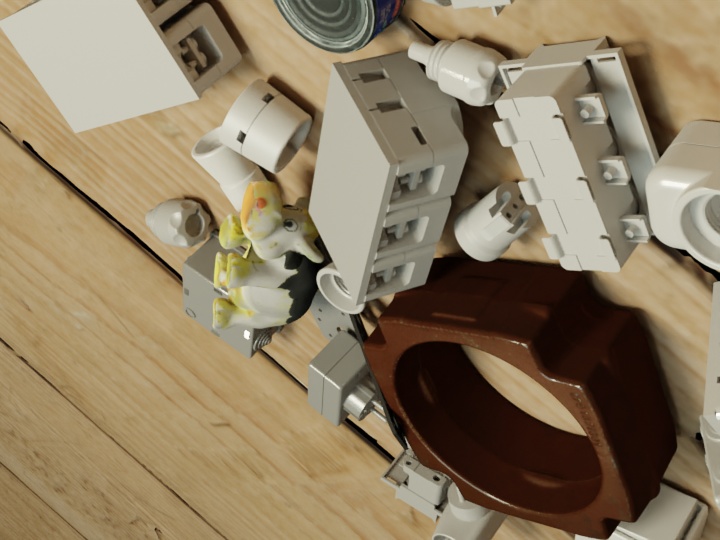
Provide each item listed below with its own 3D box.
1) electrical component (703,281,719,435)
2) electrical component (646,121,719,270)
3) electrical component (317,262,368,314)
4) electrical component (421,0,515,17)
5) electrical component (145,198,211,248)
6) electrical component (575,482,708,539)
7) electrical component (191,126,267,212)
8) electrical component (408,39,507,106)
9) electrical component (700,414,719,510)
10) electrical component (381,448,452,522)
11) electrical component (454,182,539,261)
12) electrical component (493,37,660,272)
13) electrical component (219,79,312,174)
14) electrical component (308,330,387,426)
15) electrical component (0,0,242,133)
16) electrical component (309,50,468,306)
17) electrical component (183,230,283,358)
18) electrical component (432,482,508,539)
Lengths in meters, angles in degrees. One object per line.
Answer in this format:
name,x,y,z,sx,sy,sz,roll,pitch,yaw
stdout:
electrical component,0.252,0.078,0.585,0.062,0.089,0.150,-17,131,38
electrical component,0.204,-0.037,0.568,0.095,0.059,0.053,14,138,37
electrical component,0.000,0.000,0.831,0.045,0.055,0.045,28,144,22
electrical component,0.058,-0.169,0.584,0.055,0.048,0.066,2,130,36
electrical component,-0.169,-0.044,0.972,0.062,0.043,0.043,10,135,42
electrical component,0.210,0.193,0.827,0.096,0.061,0.061,24,143,26
electrical component,-0.099,-0.079,0.860,0.044,0.044,0.065,4,136,44
electrical component,0.057,-0.123,0.648,0.061,0.035,0.035,28,145,26
electrical component,0.256,0.140,0.681,0.048,0.099,0.099,-22,115,22
electrical component,0.065,0.193,1.000,0.081,0.042,0.063,28,141,21
electrical component,0.091,-0.033,0.713,0.040,0.040,0.046,45,142,-3
electrical component,0.127,-0.062,0.617,0.079,0.063,0.121,3,131,45
electrical component,-0.068,-0.104,0.786,0.047,0.055,0.055,34,147,6
electrical component,-0.004,0.108,0.956,0.076,0.047,0.083,37,153,17
electrical component,-0.182,-0.176,0.817,0.186,0.060,0.105,-3,126,48
electrical component,0.018,-0.059,0.715,0.150,0.062,0.089,103,145,-54
electrical component,-0.117,0.025,0.992,0.100,0.048,0.099,34,147,14
electrical component,0.099,0.209,0.948,0.043,0.077,0.079,17,139,35
